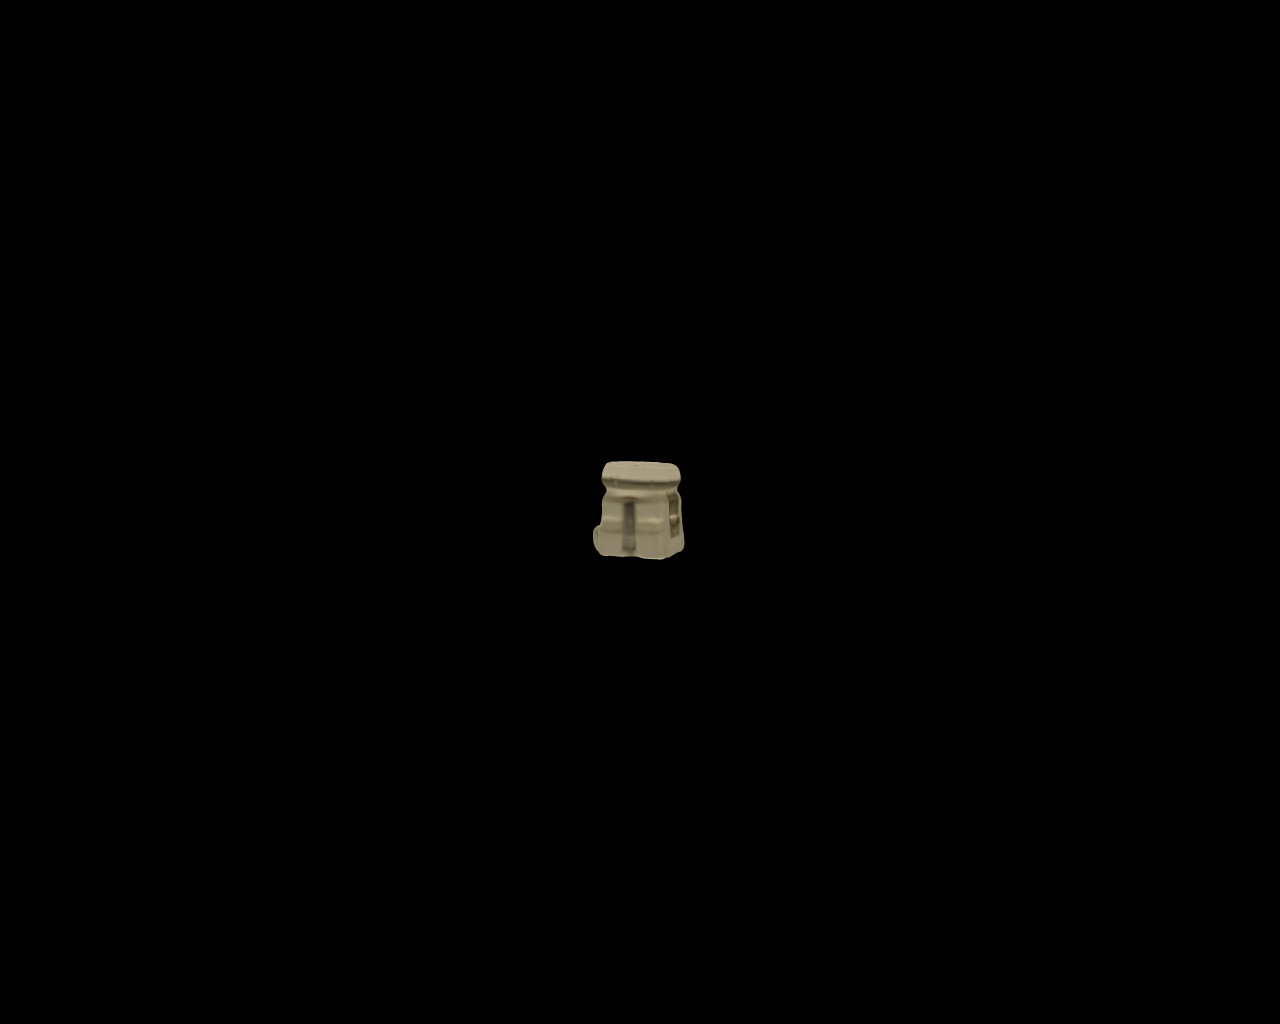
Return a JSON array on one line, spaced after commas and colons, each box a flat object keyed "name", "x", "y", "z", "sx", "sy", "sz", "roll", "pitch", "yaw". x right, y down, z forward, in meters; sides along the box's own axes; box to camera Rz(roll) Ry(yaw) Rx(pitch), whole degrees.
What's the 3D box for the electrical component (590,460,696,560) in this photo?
[{"name": "electrical component", "x": 0.001, "y": -0.003, "z": 0.650, "sx": 0.066, "sy": 0.055, "sz": 0.048, "roll": 3, "pitch": 8, "yaw": 22}]
